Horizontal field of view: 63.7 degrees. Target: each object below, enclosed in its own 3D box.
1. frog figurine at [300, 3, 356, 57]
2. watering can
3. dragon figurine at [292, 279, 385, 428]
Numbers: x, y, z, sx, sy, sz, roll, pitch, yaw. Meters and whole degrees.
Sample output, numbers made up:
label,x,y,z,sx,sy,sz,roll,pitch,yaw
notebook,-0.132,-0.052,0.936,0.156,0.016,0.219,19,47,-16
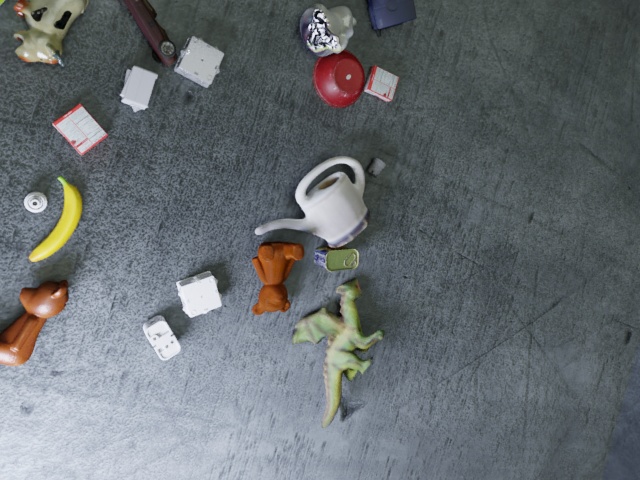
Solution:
label,x,y,z,sx,sy,sz,roll,pitch,yaw
frog figurine,0.022,-0.559,1.350,0.136,0.121,0.163,41,41,-13
watering can,0.004,-0.070,1.382,0.351,0.104,0.221,-43,114,-17
dragon figurine,0.029,0.302,1.463,0.242,0.121,0.414,32,79,-9
